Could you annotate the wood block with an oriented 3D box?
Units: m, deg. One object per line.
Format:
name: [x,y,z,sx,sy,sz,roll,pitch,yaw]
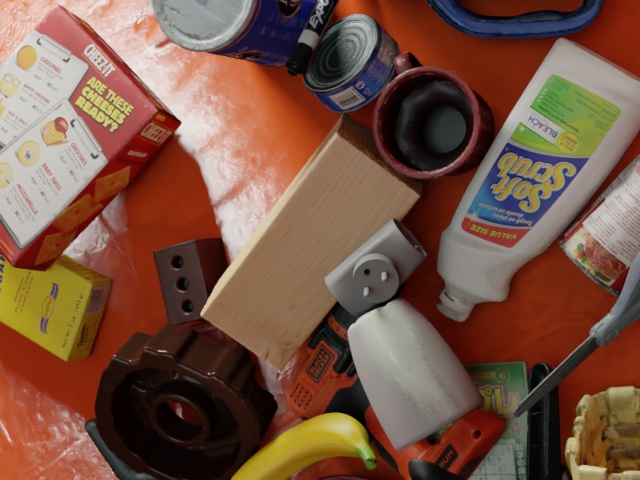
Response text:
wood block: [-0.006,0.001,0.952,0.091,0.090,0.206,35,109,-6]

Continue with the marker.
marker: [0.000,-0.199,0.958,0.020,0.020,0.121,18,72,23]

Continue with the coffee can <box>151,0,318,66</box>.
coffee can: [-0.070,-0.213,0.953,0.103,0.140,0.103,2,94,25]

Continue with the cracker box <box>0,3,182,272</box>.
cracker box: [-0.269,-0.100,1.072,0.214,0.072,0.164,-46,74,7]

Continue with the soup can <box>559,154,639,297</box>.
soup can: [0.251,-0.014,0.856,0.068,0.068,0.102,45,109,16]

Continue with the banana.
banana: [-0.025,0.197,0.946,0.198,0.069,0.037,-31,111,34]

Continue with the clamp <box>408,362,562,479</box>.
clamp: [0.161,0.221,0.840,0.036,0.164,0.210,-22,89,58]

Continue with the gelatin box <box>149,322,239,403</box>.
gelatin box: [-0.122,0.120,1.059,0.089,0.030,0.073,-12,88,25]

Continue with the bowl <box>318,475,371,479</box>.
bowl: [0.040,0.289,0.980,0.162,0.055,0.162,2,94,25]

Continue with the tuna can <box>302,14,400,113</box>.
tuna can: [0.026,-0.157,0.947,0.086,0.033,0.086,-24,48,29]

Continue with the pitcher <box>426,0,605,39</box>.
pitcher: [0.120,-0.256,0.876,0.243,0.144,0.149,0,71,29]

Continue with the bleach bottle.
bleach bottle: [0.177,-0.036,0.893,0.103,0.068,0.251,35,109,20]

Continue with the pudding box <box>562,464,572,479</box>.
pudding box: [0.192,0.260,0.904,0.090,0.039,0.113,-27,83,9]

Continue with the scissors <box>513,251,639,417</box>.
scissors: [0.225,0.055,0.826,0.201,0.096,0.016,-32,46,-13]

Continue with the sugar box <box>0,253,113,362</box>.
sugar box: [-0.309,0.048,1.134,0.176,0.048,0.093,25,102,20]

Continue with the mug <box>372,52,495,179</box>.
mug: [0.096,-0.107,0.912,0.093,0.081,0.117,-30,79,20]

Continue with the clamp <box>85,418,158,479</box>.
clamp: [-0.187,0.256,1.095,0.172,0.039,0.120,11,102,18]

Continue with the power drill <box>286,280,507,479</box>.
power drill: [0.071,0.129,0.942,0.188,0.057,0.185,42,118,27]

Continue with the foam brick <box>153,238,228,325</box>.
foam brick: [-0.121,0.041,1.042,0.053,0.051,0.078,-15,87,25]
